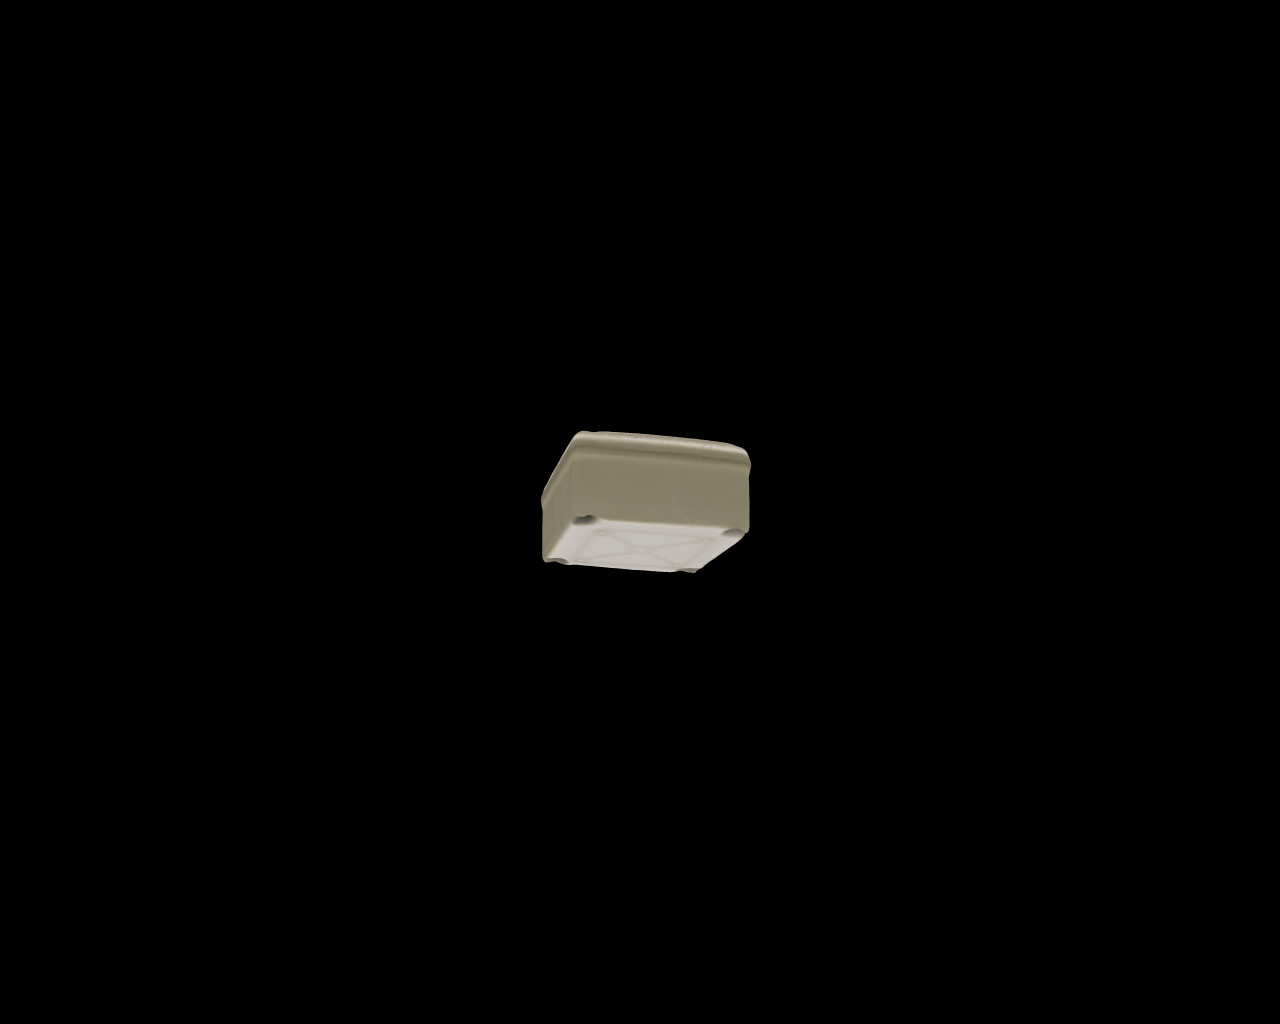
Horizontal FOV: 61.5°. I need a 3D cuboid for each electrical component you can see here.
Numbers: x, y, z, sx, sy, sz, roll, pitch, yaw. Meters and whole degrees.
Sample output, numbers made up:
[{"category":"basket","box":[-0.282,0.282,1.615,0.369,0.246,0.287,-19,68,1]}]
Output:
[{"category":"electrical component","box":[0.001,-0.003,0.650,0.109,0.056,0.108,5,-19,-15]}]
